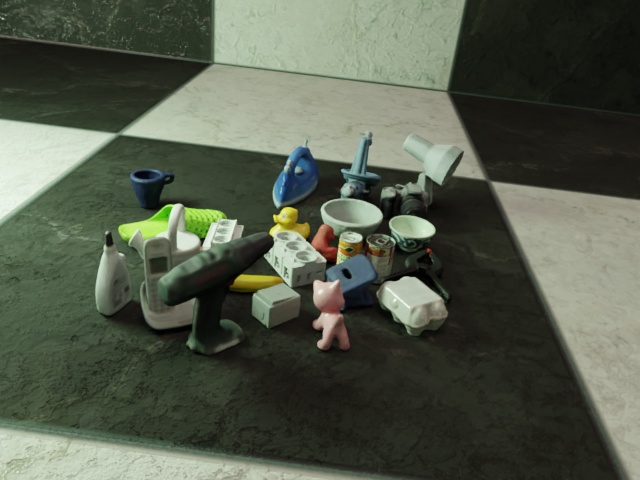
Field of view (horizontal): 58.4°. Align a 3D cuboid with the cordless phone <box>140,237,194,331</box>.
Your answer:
[{"bbox_3d":[-0.274,0.076,1.110,0.148,0.185,0.093,-10,32,-29],"label":"cordless phone"}]

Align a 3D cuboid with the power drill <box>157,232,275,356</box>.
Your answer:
[{"bbox_3d":[-0.186,0.100,1.061,0.230,0.208,0.075,-18,37,-38],"label":"power drill"}]

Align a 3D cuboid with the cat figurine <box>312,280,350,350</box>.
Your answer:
[{"bbox_3d":[0.023,0.137,1.133,0.067,0.118,0.127,-2,29,-15],"label":"cat figurine"}]

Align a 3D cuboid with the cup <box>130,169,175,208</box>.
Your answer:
[{"bbox_3d":[-0.456,-0.139,1.566,0.118,0.095,0.091,-12,33,-30],"label":"cup"}]

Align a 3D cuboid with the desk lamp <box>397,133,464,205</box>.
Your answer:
[{"bbox_3d":[0.315,-0.205,1.730,0.202,0.214,0.118,21,31,25],"label":"desk lamp"}]

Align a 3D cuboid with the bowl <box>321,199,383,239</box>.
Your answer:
[{"bbox_3d":[0.082,-0.045,1.529,0.167,0.075,0.167,5,28,-3],"label":"bowl"}]

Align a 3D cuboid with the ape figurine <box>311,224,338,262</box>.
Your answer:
[{"bbox_3d":[0.013,0.005,1.403,0.076,0.092,0.077,1,29,-9],"label":"ape figurine"}]

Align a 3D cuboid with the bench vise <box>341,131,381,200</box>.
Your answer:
[{"bbox_3d":[0.123,-0.193,1.659,0.121,0.220,0.207,6,28,-1],"label":"bench vise"}]

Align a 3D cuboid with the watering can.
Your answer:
[{"bbox_3d":[-0.309,0.018,1.202,0.173,0.194,0.100,-4,30,-20],"label":"watering can"}]

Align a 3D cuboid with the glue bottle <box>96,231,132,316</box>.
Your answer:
[{"bbox_3d":[-0.408,0.060,1.125,0.037,0.173,0.078,15,29,16],"label":"glue bottle"}]

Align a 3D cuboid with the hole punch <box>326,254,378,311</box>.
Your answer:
[{"bbox_3d":[0.066,0.090,1.257,0.101,0.091,0.108,-4,30,-18],"label":"hole punch"}]

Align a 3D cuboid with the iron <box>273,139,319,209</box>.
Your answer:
[{"bbox_3d":[-0.077,-0.205,1.723,0.118,0.141,0.258,12,29,10],"label":"iron"}]

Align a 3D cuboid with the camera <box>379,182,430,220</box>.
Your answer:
[{"bbox_3d":[0.249,-0.102,1.643,0.143,0.101,0.136,5,28,-3],"label":"camera"}]

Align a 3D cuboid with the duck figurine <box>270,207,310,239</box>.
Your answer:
[{"bbox_3d":[-0.076,-0.043,1.479,0.105,0.086,0.077,-1,29,-14],"label":"duck figurine"}]

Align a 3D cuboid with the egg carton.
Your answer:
[{"bbox_3d":[0.193,0.137,1.220,0.107,0.069,0.149,-11,33,-30],"label":"egg carton"}]
